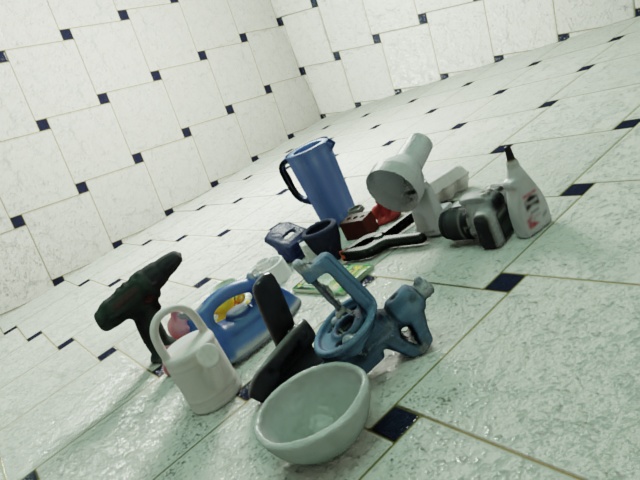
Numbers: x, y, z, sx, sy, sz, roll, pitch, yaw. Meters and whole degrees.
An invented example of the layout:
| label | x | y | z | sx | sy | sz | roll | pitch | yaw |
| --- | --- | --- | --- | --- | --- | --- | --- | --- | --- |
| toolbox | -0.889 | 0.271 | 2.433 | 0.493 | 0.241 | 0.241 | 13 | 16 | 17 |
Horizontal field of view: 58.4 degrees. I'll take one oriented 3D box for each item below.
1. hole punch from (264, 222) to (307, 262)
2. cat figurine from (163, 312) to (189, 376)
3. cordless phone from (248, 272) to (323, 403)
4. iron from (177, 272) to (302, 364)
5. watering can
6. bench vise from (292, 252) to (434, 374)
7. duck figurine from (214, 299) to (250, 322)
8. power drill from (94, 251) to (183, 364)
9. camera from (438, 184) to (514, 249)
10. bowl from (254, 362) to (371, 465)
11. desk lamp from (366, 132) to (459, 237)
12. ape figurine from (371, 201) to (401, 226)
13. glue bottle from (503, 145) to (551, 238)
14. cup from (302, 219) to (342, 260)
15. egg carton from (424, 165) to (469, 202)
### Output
| label | x | y | z | sx | sy | sz | roll | pitch | yaw |
| --- | --- | --- | --- | --- | --- | --- | --- | --- | --- |
| hole punch | -0.077 | 0.001 | 1.528 | 0.100 | 0.091 | 0.109 | -7 | 26 | 45 |
| cat figurine | -0.300 | 0.205 | 1.216 | 0.067 | 0.118 | 0.128 | -13 | 22 | 34 |
| cordless phone | -0.083 | 0.159 | 0.938 | 0.094 | 0.185 | 0.148 | -13 | 22 | 35 |
| iron | -0.161 | 0.143 | 1.163 | 0.259 | 0.142 | 0.118 | -37 | 21 | -30 |
| watering can | -0.219 | 0.198 | 0.998 | 0.172 | 0.194 | 0.101 | -13 | 22 | 35 |
| bench vise | 0.059 | 0.094 | 0.867 | 0.208 | 0.220 | 0.121 | -33 | 19 | -21 |
| duck figurine | -0.200 | 0.153 | 1.278 | 0.104 | 0.086 | 0.077 | -23 | 18 | 8 |
| power drill | -0.371 | 0.162 | 1.288 | 0.230 | 0.209 | 0.075 | -30 | 18 | -13 |
| camera | 0.310 | -0.054 | 1.134 | 0.136 | 0.101 | 0.143 | -8 | 25 | 44 |
| bowl | 0.000 | 0.243 | 0.767 | 0.167 | 0.075 | 0.167 | -23 | 18 | 8 |
| desk lamp | 0.214 | -0.112 | 1.245 | 0.117 | 0.214 | 0.204 | -6 | 27 | 47 |
| ape figurine | 0.164 | -0.092 | 1.456 | 0.076 | 0.092 | 0.077 | -36 | 20 | -27 |
| glue bottle | 0.367 | -0.094 | 1.049 | 0.078 | 0.173 | 0.037 | -34 | 20 | -23 |
| cup | 0.013 | 0.005 | 1.388 | 0.091 | 0.095 | 0.117 | -26 | 18 | 1 |
| egg carton | 0.296 | -0.135 | 1.434 | 0.150 | 0.069 | 0.107 | -33 | 19 | -20 |
